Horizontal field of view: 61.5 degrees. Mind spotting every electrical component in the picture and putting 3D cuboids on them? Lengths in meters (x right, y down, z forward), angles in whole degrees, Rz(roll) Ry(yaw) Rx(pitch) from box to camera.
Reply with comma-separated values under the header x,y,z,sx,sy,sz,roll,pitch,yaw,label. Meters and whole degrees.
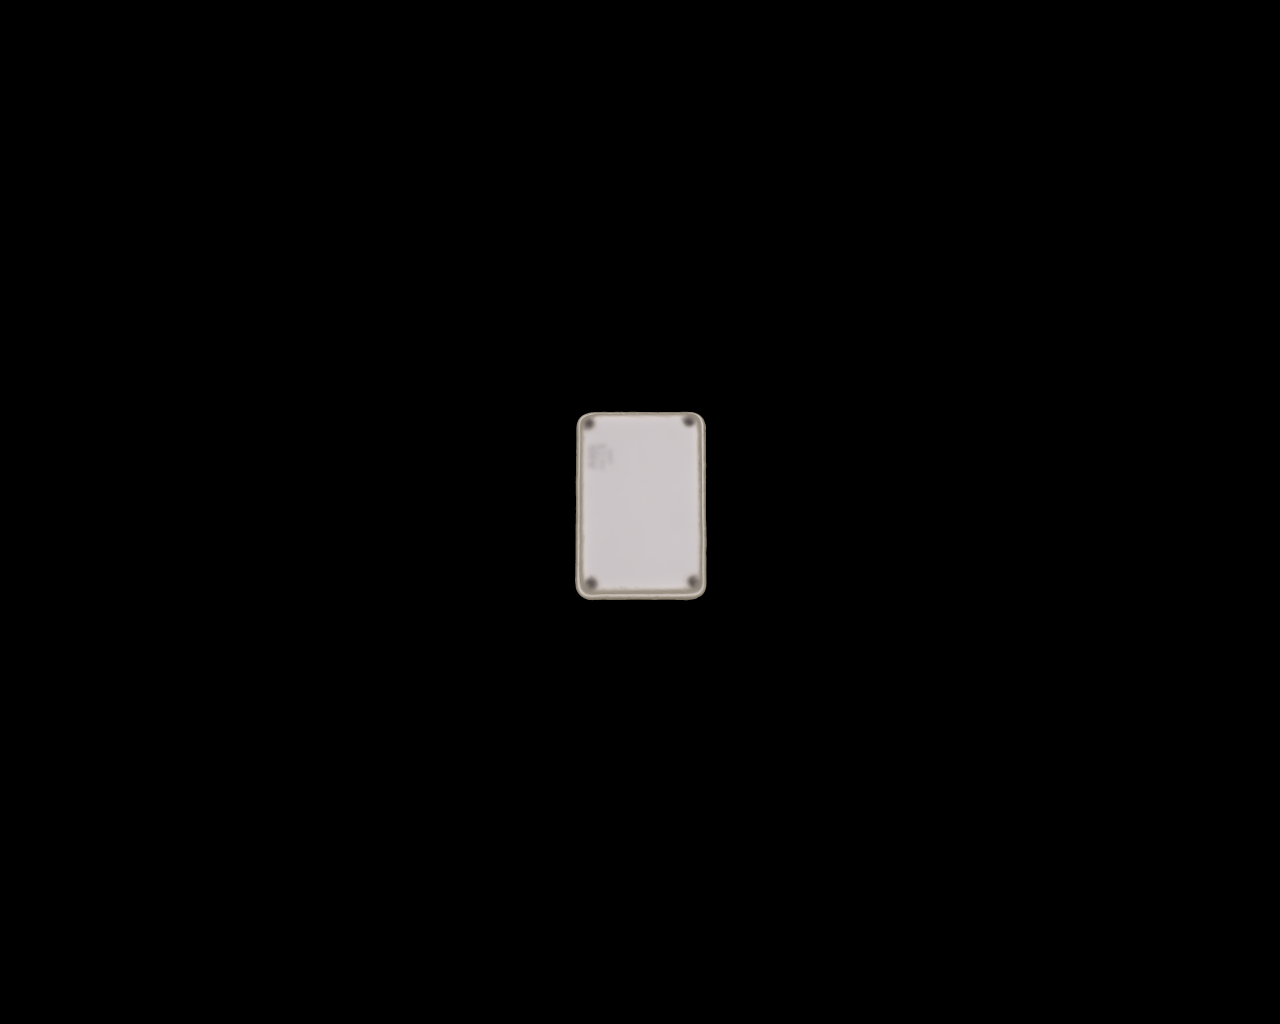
x,y,z,sx,sy,sz,roll,pitch,yaw,label
0.001,-0.003,0.650,0.078,0.113,0.057,0,-7,0,electrical component
